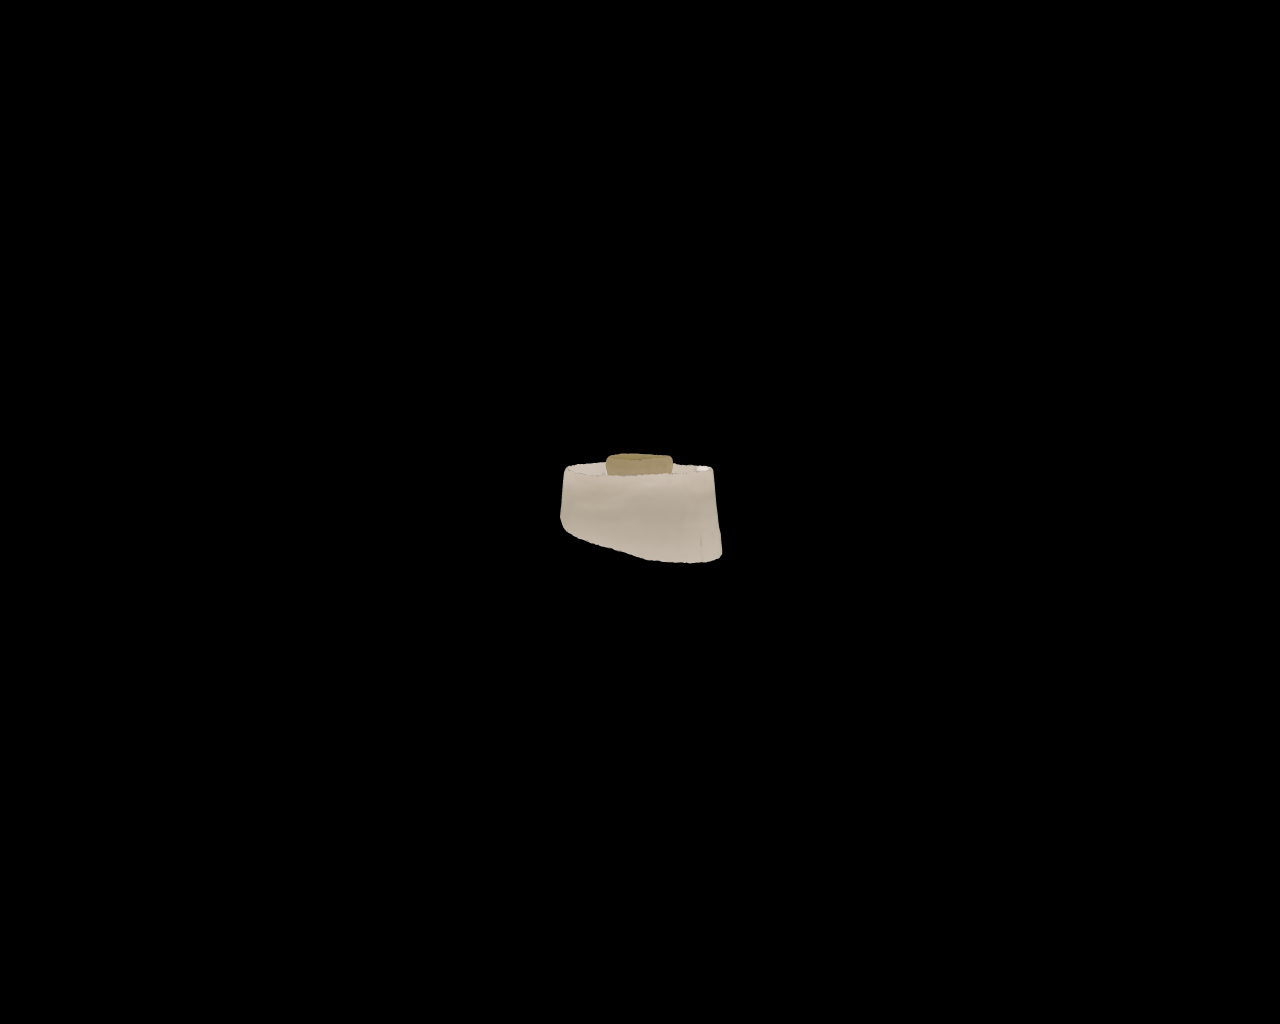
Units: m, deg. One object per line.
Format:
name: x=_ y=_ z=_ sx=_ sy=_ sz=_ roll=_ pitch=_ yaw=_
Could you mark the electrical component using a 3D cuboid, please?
electrical component: x=0.001 y=-0.003 z=0.650 sx=0.099 sy=0.064 sz=0.099 roll=0 pitch=7 yaw=0
